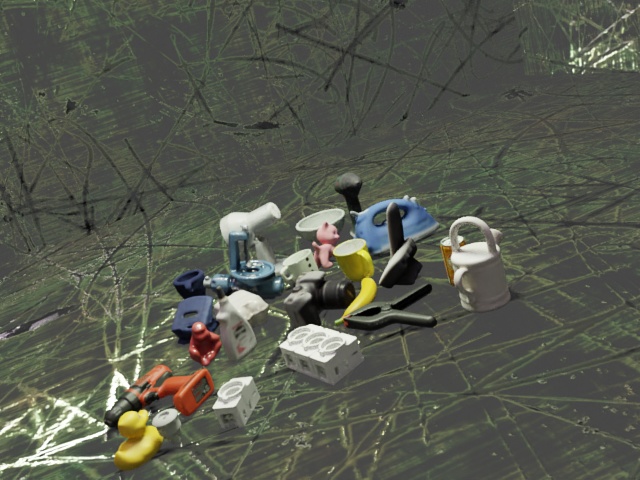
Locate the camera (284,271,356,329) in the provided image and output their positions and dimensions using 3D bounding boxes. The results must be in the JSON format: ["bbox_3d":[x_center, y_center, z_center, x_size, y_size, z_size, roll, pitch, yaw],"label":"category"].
[{"bbox_3d":[0.003,0.131,1.351,0.136,0.101,0.143,-6,22,31],"label":"camera"}]

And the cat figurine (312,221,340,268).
[{"bbox_3d":[0.015,0.006,1.665,0.067,0.118,0.128,-5,23,34],"label":"cat figurine"}]

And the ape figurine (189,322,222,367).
[{"bbox_3d":[-0.272,0.234,1.326,0.078,0.092,0.076,-23,20,-15],"label":"ape figurine"}]

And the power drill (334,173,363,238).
[{"bbox_3d":[0.109,-0.114,1.774,0.076,0.209,0.229,-21,19,-9],"label":"power drill"}]

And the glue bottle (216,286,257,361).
[{"bbox_3d":[-0.199,0.181,1.282,0.037,0.173,0.078,-3,24,37],"label":"glue bottle"}]

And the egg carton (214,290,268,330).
[{"bbox_3d":[-0.201,0.181,1.445,0.107,0.069,0.149,-29,22,-30],"label":"egg carton"}]

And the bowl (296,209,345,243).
[{"bbox_3d":[0.010,-0.036,1.856,0.167,0.075,0.167,-16,19,6],"label":"bowl"}]

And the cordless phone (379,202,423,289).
[{"bbox_3d":[0.178,0.012,1.395,0.094,0.185,0.148,-10,20,22],"label":"cordless phone"}]

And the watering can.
[{"bbox_3d":[0.322,0.038,1.175,0.100,0.194,0.173,-9,21,25],"label":"watering can"}]

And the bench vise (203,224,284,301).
[{"bbox_3d":[-0.220,0.077,1.520,0.207,0.220,0.121,-20,19,-5],"label":"bench vise"}]

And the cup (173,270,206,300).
[{"bbox_3d":[-0.363,0.149,1.644,0.092,0.095,0.117,-20,19,-6],"label":"cup"}]

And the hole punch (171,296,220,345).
[{"bbox_3d":[-0.317,0.203,1.457,0.108,0.091,0.101,-12,20,18],"label":"hole punch"}]

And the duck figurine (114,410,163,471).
[{"bbox_3d":[-0.342,0.359,1.048,0.077,0.086,0.105,-8,21,26],"label":"duck figurine"}]

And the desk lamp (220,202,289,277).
[{"bbox_3d":[-0.169,0.001,1.697,0.202,0.214,0.118,-12,20,17],"label":"desk lamp"}]

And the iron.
[{"bbox_3d":[0.209,-0.055,1.624,0.258,0.142,0.118,-22,19,-10],"label":"iron"}]
